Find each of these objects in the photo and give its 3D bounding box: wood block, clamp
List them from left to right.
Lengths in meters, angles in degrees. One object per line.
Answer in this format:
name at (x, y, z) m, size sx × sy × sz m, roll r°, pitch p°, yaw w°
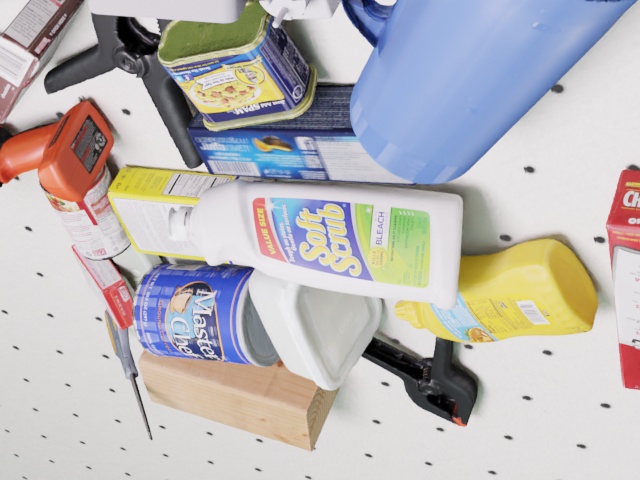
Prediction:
clamp at (-0.164, -0.160, 0.912) m, size 0.164 × 0.036 × 0.210 m, roll 23°, pitch 142°, yaw 5°
wood block at (-0.092, 0.157, 1.226) m, size 0.206 × 0.090 × 0.090 m, roll 14°, pitch 143°, yaw 16°
clamp at (0.106, 0.141, 1.128) m, size 0.120 × 0.039 × 0.171 m, roll 2°, pitch 138°, yaw 33°

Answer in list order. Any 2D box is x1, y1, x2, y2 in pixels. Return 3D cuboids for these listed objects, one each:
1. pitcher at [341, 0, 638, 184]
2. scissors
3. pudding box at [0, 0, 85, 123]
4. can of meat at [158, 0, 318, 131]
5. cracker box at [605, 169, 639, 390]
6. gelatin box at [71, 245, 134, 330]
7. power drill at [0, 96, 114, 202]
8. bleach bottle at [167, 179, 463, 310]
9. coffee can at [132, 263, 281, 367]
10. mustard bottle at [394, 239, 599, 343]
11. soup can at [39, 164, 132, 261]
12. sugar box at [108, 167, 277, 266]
pitcher at (0.096, -0.142, 0.701) m, size 0.149 × 0.144 × 0.243 m, roll 58°, pitch 150°, yaw 14°
scissors at (-0.221, 0.131, 1.230) m, size 0.016 × 0.202 × 0.096 m, roll -10°, pitch 125°, yaw -20°
pudding box at (-0.252, -0.164, 0.918) m, size 0.039 × 0.090 × 0.114 m, roll 35°, pitch 143°, yaw -15°
can of meat at (-0.066, -0.138, 0.843) m, size 0.102 × 0.057 × 0.084 m, roll -6°, pitch 146°, yaw 26°
cracker box at (0.321, 0.045, 0.846) m, size 0.164 × 0.072 × 0.213 m, roll 7°, pitch 142°, yaw 26°
gelatin box at (-0.238, 0.048, 1.196) m, size 0.089 × 0.030 × 0.073 m, roll 46°, pitch 159°, yaw 37°
power drill at (-0.301, -0.060, 1.017) m, size 0.188 × 0.184 × 0.057 m, roll -9°, pitch 134°, yaw 26°
bleach bottle at (-0.006, 0.001, 0.919) m, size 0.251 × 0.102 × 0.068 m, roll 3°, pitch -177°, yaw 5°
coffee can at (-0.111, 0.077, 1.126) m, size 0.141 × 0.102 × 0.102 m, roll 2°, pitch 138°, yaw 30°
mustard bottle at (0.148, 0.054, 0.974) m, size 0.192 × 0.058 × 0.096 m, roll -13°, pitch 132°, yaw 41°
soup can at (-0.234, -0.035, 1.089) m, size 0.069 × 0.068 × 0.102 m, roll 8°, pitch 142°, yaw 23°
sugar box at (-0.114, -0.022, 1.052) m, size 0.176 × 0.048 × 0.093 m, roll 5°, pitch 140°, yaw 22°
